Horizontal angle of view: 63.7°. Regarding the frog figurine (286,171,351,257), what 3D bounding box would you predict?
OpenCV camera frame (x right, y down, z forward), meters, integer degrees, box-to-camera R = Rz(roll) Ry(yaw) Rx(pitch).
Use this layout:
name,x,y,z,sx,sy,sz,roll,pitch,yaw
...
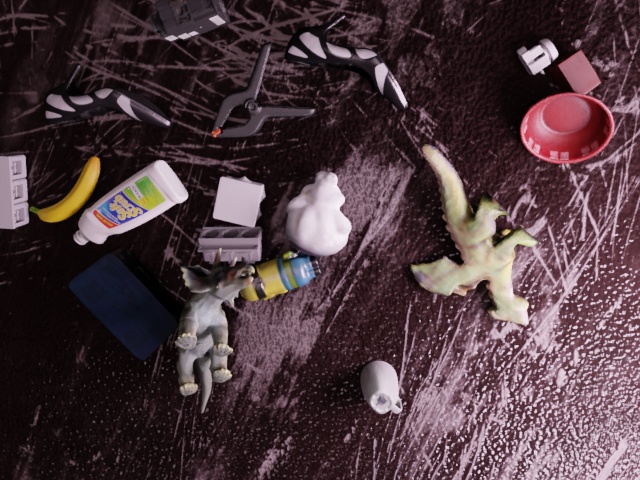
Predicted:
name,x,y,z,sx,sy,sz,roll,pitch,yaw
frog figurine,0.003,-0.052,1.033,0.138,0.124,0.157,30,114,16

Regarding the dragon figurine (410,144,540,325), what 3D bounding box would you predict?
name,x,y,z,sx,sy,sz,roll,pitch,yaw
dragon figurine,0.288,0.018,1.046,0.409,0.124,0.240,40,108,-4
